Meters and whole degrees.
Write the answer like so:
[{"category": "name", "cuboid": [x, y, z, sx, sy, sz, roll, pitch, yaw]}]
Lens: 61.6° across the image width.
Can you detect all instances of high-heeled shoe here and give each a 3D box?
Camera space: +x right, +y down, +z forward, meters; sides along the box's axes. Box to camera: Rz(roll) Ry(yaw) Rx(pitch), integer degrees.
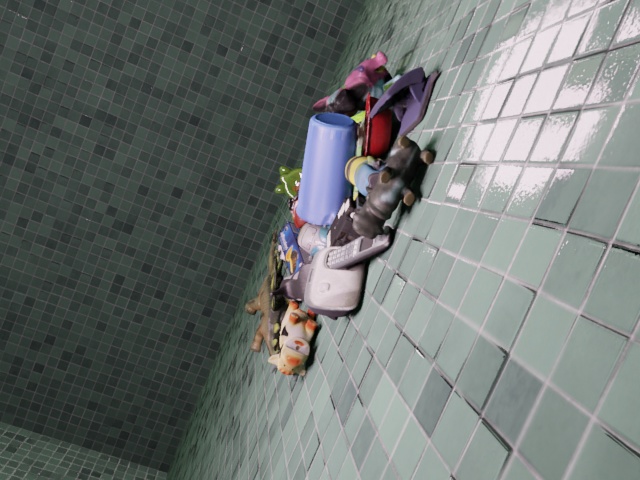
[{"category": "high-heeled shoe", "cuboid": [-0.009, 0.097, 1.278, 0.249, 0.145, 0.086, -18, 85, 35]}]

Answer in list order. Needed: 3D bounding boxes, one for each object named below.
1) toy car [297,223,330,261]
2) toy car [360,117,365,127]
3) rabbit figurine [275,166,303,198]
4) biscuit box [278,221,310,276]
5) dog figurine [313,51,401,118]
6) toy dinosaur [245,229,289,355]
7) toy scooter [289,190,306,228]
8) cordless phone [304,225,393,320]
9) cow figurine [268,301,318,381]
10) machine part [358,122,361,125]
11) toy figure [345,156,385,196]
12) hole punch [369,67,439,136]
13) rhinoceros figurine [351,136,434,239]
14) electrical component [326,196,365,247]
[{"category": "toy car", "cuboid": [-0.003, -0.004, 1.336, 0.162, 0.103, 0.109, -129, 63, -76]}, {"category": "toy car", "cuboid": [0.109, -0.235, 1.367, 0.073, 0.056, 0.201, -170, 103, -79]}, {"category": "rabbit figurine", "cuboid": [-0.053, -0.151, 1.575, 0.170, 0.159, 0.121, -11, -65, -82]}, {"category": "biscuit box", "cuboid": [-0.060, 0.033, 1.483, 0.062, 0.059, 0.203, -53, 33, 22]}, {"category": "dog figurine", "cuboid": [0.089, -0.358, 1.331, 0.219, 0.108, 0.191, -37, 10, 1]}, {"category": "toy dinosaur", "cuboid": [-0.129, 0.162, 1.530, 0.198, 0.105, 0.472, -58, 30, 31]}, {"category": "toy scooter", "cuboid": [-0.019, -0.119, 1.414, 0.184, 0.135, 0.075, -43, 13, 4]}, {"category": "cordless phone", "cuboid": [0.063, 0.058, 0.977, 0.184, 0.088, 0.147, -32, 33, 41]}, {"category": "cow figurine", "cuboid": [-0.058, 0.224, 1.190, 0.195, 0.085, 0.127, -104, 35, -79]}, {"category": "machine part", "cuboid": [0.076, -0.245, 1.504, 0.243, 0.079, 0.079, 125, 164, -49]}, {"category": "toy figure", "cuboid": [0.103, -0.132, 1.099, 0.082, 0.089, 0.180, -58, 10, 13]}, {"category": "hole punch", "cuboid": [0.170, -0.292, 1.105, 0.142, 0.092, 0.116, 133, 161, -72]}, {"category": "rhinoceros figurine", "cuboid": [0.118, -0.091, 0.926, 0.190, 0.073, 0.112, -61, 14, -6]}, {"category": "electrical component", "cuboid": [0.064, -0.028, 1.171, 0.115, 0.058, 0.134, -89, 24, -58]}]
